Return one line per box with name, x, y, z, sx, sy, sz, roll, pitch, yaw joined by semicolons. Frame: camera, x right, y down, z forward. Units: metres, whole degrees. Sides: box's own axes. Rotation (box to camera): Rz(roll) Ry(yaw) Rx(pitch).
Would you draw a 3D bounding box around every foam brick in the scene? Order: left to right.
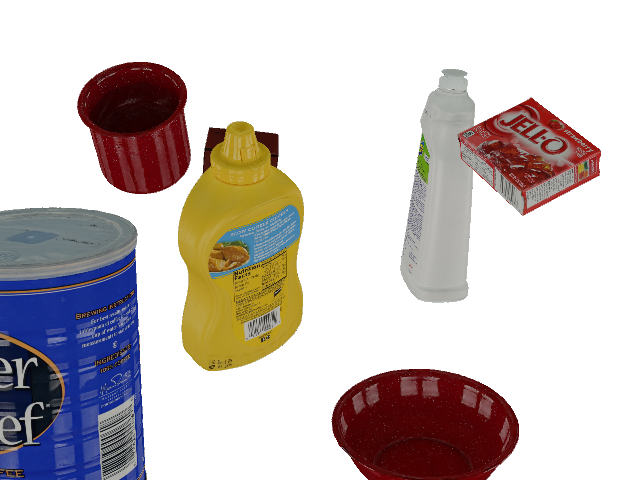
foam brick;-0.084;-0.084;1.135;0.078;0.051;0.053;5;31;-2

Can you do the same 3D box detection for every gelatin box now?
gelatin box;0.161;-0.068;0.830;0.073;0.030;0.089;-26;45;-13

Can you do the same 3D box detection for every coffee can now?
coffee can;-0.142;0.063;0.542;0.103;0.140;0.103;0;17;0

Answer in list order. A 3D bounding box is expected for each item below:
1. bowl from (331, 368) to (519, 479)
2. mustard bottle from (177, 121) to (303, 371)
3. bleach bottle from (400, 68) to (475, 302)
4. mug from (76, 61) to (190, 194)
bowl;0.091;0.179;0.935;0.162;0.055;0.162;-1;27;0
mustard bottle;-0.056;0.001;0.765;0.096;0.192;0.058;-24;45;-29
bleach bottle;0.138;-0.064;1.193;0.068;0.251;0.102;-1;24;-12
mug;-0.161;-0.104;0.938;0.093;0.117;0.081;-16;-38;-10
